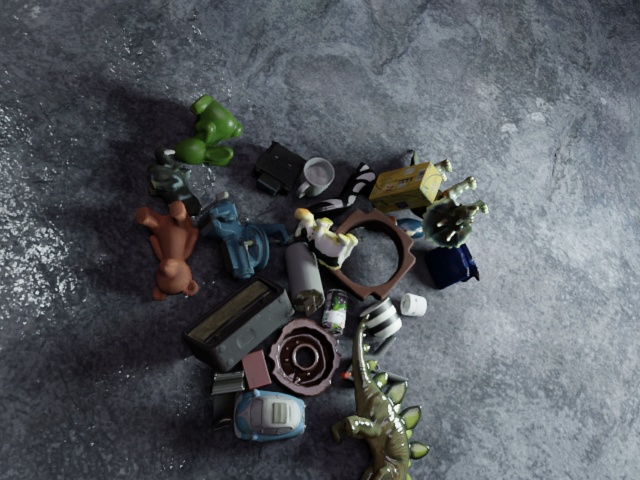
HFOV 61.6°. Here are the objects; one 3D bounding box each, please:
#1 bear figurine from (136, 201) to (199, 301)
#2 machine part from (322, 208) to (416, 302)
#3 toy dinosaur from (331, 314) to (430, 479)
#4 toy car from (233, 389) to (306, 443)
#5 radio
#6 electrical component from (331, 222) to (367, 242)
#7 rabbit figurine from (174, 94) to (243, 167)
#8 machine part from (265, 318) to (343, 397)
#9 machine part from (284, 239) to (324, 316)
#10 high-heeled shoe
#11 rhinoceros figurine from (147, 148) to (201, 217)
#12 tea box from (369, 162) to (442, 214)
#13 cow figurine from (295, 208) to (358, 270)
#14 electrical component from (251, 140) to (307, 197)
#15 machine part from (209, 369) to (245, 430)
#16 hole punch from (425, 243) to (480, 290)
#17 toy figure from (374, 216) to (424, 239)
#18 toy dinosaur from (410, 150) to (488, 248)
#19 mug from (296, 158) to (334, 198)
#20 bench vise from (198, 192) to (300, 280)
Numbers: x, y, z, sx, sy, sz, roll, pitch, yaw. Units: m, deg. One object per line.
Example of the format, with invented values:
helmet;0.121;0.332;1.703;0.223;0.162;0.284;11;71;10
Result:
bear figurine;-0.343;0.029;1.217;0.120;0.131;0.196;-7;64;9
machine part;0.120;0.039;1.350;0.201;0.087;0.201;41;82;8
toy dinosaur;0.130;0.411;1.212;0.198;0.105;0.471;-14;85;-30
toy car;-0.102;0.379;1.156;0.162;0.103;0.109;7;67;-13
radio;-0.177;0.182;1.193;0.229;0.131;0.073;-39;123;-26
electrical component;0.076;-0.017;1.424;0.094;0.021;0.063;-4;70;-20
rabbit figurine;-0.290;-0.254;1.376;0.159;0.121;0.170;39;80;-6
machine part;-0.039;0.274;1.247;0.179;0.056;0.179;6;68;-15
machine part;-0.039;0.086;1.276;0.079;0.079;0.243;5;40;-16
high-heeled shoe;0.050;-0.136;1.435;0.249;0.086;0.145;-9;70;-27
rhinoceros figurine;-0.358;-0.138;1.308;0.112;0.073;0.190;-26;78;-24
tea box;0.222;-0.134;1.406;0.068;0.170;0.098;45;57;-29
cow figurine;-0.003;-0.005;1.285;0.167;0.098;0.068;34;17;22
electrical component;-0.111;-0.181;1.415;0.115;0.058;0.134;29;62;-2
machine part;-0.200;0.335;1.133;0.084;0.138;0.039;-2;25;-37
hole punch;0.349;0.064;1.430;0.092;0.115;0.142;-14;72;-14
toy figure;0.207;-0.035;1.452;0.154;0.064;0.057;6;93;-13
toy dinosaur;0.304;-0.112;1.450;0.192;0.131;0.405;-32;36;-8
mug;-0.021;-0.146;1.401;0.081;0.107;0.109;38;67;2
bench vise;-0.168;-0.014;1.299;0.240;0.129;0.224;-5;58;-41
